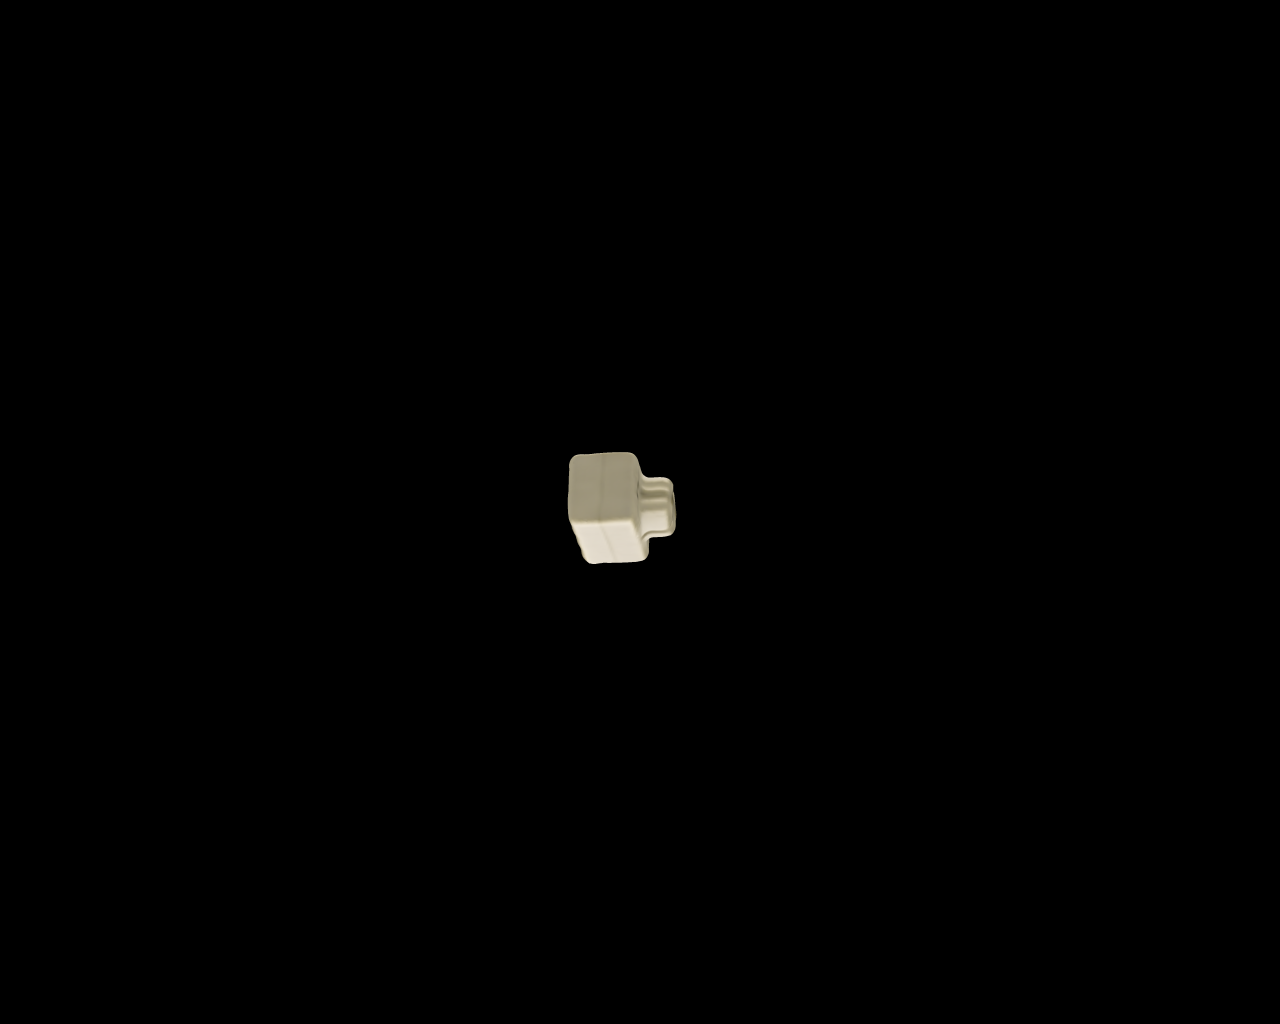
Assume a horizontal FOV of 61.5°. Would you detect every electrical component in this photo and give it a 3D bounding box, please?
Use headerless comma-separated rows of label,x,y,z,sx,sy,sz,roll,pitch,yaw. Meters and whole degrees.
electrical component,0.001,-0.003,0.650,0.077,0.047,0.065,-3,-26,7
